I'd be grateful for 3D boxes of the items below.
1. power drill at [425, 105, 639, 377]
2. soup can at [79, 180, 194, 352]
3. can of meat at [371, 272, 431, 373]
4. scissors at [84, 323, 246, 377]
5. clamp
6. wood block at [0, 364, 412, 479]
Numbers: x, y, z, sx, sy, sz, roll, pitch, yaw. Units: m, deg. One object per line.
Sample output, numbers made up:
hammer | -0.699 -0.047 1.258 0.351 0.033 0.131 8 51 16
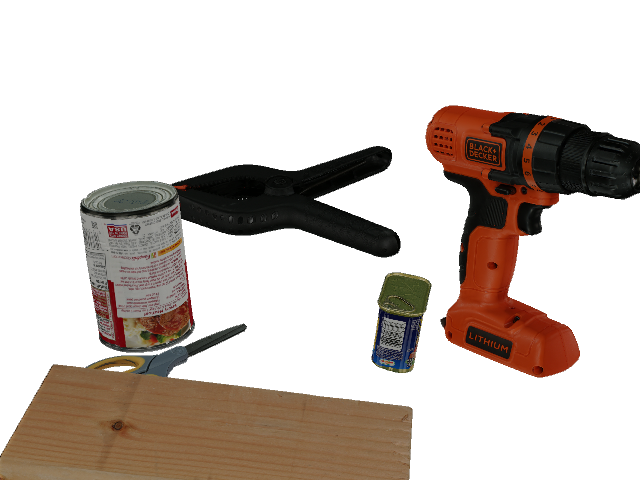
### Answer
power drill | 0.154 0.000 0.778 0.057 0.188 0.185 -15 23 -37
soup can | -0.126 0.017 0.738 0.068 0.102 0.068 -4 21 1
can of meat | 0.096 0.099 1.286 0.057 0.084 0.102 11 25 7
scissors | -0.146 0.130 1.098 0.201 0.016 0.096 -11 31 -28
clamp | -0.029 -0.042 0.944 0.210 0.036 0.164 3 32 7
wood block | -0.057 0.138 0.584 0.206 0.090 0.090 7 29 4
